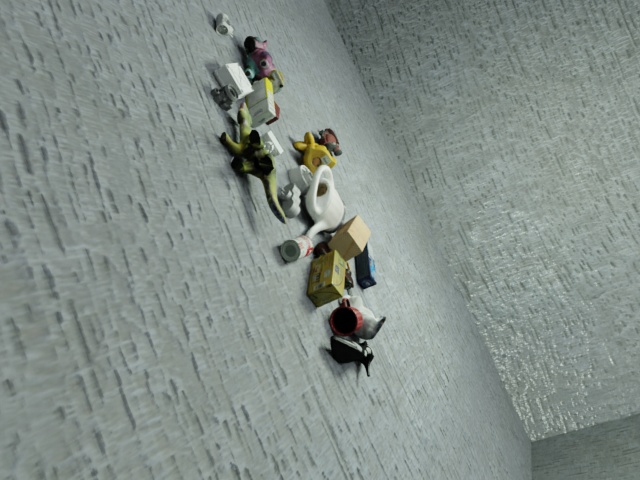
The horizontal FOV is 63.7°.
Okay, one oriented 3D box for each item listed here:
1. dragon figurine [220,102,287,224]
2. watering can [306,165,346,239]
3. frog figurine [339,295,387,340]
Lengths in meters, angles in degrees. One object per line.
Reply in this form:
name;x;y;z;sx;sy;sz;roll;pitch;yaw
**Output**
dragon figurine;-0.173;-0.237;1.584;0.121;0.411;0.244;-25;-1;14
watering can;0.005;-0.091;1.805;0.104;0.354;0.220;-1;-27;24
frog figurine;0.127;0.257;1.723;0.160;0.122;0.138;28;8;3
